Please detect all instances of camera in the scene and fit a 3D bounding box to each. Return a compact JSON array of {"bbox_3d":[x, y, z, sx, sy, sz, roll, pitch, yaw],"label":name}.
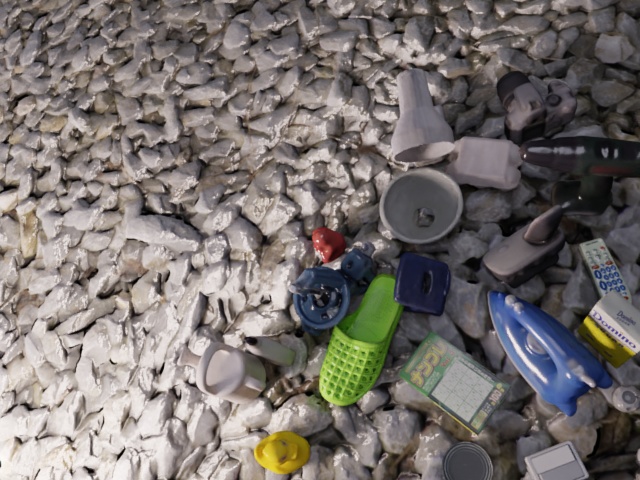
[{"bbox_3d":[0.434,-0.293,1.180,0.143,0.101,0.136,-22,64,7],"label":"camera"}]

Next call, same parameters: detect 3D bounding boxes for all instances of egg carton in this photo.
[{"bbox_3d":[0.336,-0.155,1.171,0.150,0.069,0.107,8,71,19],"label":"egg carton"}]

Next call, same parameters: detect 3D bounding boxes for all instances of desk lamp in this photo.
[{"bbox_3d":[0.202,-0.231,1.160,0.117,0.214,0.203,-11,66,12],"label":"desk lamp"}]

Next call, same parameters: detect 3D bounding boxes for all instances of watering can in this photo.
[{"bbox_3d":[-0.190,0.251,1.092,0.172,0.194,0.101,-7,67,14],"label":"watering can"}]

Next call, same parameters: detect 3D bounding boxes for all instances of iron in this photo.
[{"bbox_3d":[0.377,0.168,0.988,0.118,0.142,0.257,-38,63,-1],"label":"iron"}]

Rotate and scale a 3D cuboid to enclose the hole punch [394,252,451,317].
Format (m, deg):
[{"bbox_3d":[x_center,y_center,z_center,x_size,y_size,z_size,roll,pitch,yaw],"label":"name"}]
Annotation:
[{"bbox_3d":[0.198,0.084,1.103,0.101,0.091,0.109,7,71,19],"label":"hole punch"}]

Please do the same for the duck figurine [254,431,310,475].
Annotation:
[{"bbox_3d":[-0.078,0.393,1.063,0.104,0.086,0.077,-6,67,14],"label":"duck figurine"}]

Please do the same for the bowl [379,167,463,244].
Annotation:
[{"bbox_3d":[0.209,-0.060,1.167,0.167,0.075,0.167,-6,67,14],"label":"bowl"}]

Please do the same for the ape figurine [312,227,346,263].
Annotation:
[{"bbox_3d":[0.011,0.004,1.190,0.076,0.092,0.078,-5,68,15],"label":"ape figurine"}]

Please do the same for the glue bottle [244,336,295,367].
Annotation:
[{"bbox_3d":[-0.108,0.207,1.098,0.078,0.173,0.037,10,72,20],"label":"glue bottle"}]

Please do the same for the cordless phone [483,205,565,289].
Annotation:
[{"bbox_3d":[0.370,0.002,1.033,0.147,0.185,0.094,-37,63,0],"label":"cordless phone"}]

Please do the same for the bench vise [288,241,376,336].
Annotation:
[{"bbox_3d":[0.013,0.072,1.090,0.121,0.220,0.207,21,76,23],"label":"bench vise"}]

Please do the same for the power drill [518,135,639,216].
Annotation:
[{"bbox_3d":[0.477,-0.119,1.037,0.229,0.209,0.075,-1,69,16],"label":"power drill"}]
